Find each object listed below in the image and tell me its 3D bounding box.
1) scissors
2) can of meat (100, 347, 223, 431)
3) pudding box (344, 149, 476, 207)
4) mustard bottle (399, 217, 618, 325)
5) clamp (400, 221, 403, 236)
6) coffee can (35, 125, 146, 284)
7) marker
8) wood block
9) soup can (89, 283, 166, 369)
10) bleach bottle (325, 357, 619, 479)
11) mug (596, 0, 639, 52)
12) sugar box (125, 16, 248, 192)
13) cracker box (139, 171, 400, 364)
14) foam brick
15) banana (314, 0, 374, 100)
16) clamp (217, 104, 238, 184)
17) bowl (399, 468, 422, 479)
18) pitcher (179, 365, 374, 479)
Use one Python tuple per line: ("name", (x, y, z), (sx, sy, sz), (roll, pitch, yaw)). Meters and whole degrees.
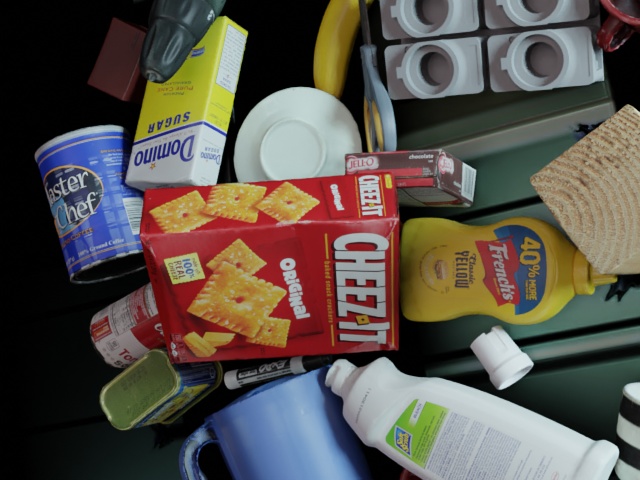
("scissors", (0.050, -0.161, 0.986), (0.016, 0.096, 0.202), (-8, 106, -8))
("can of meat", (-0.163, 0.150, 1.092), (0.102, 0.083, 0.057), (-39, 74, 19))
("pudding box", (0.083, -0.055, 0.966), (0.090, 0.113, 0.039), (0, 82, 24))
("mustard bottle", (0.167, 0.028, 0.955), (0.192, 0.058, 0.096), (0, 87, 25))
("clamp", (-0.007, 0.001, 1.017), (0.171, 0.039, 0.120), (-25, 98, 4))
("coffee can", (-0.230, -0.036, 1.118), (0.103, 0.102, 0.140), (-22, 80, 23))
("marker", (-0.042, 0.129, 1.068), (0.121, 0.020, 0.020), (-16, 82, 27))
("wood block", (0.249, -0.032, 0.837), (0.091, 0.205, 0.090), (-39, 73, 19))
("soup can", (-0.181, 0.084, 1.111), (0.102, 0.068, 0.068), (-29, 77, 22))
("bleach bottle", (0.117, 0.163, 0.912), (0.251, 0.068, 0.102), (26, 98, 26))
("mug", (0.276, -0.207, 0.897), (0.093, 0.081, 0.117), (41, 105, 21))
("sugar box", (-0.136, -0.135, 1.082), (0.093, 0.048, 0.176), (1, 73, 35))
("cracker box", (-0.038, 0.029, 0.932), (0.213, 0.164, 0.072), (-3, 43, 1))
("foam brick", (-0.201, -0.189, 1.137), (0.053, 0.051, 0.078), (29, 100, 22))
("banana", (0.041, -0.222, 1.033), (0.070, 0.037, 0.198), (42, 105, 20))
("clamp", (-0.088, -0.034, 1.085), (0.165, 0.036, 0.210), (39, 99, 23))
("bowl", (0.152, 0.242, 0.958), (0.162, 0.055, 0.162), (-1, 88, 25))
("pitcher", (-0.014, 0.251, 0.992), (0.149, 0.144, 0.243), (-26, 81, 23))
